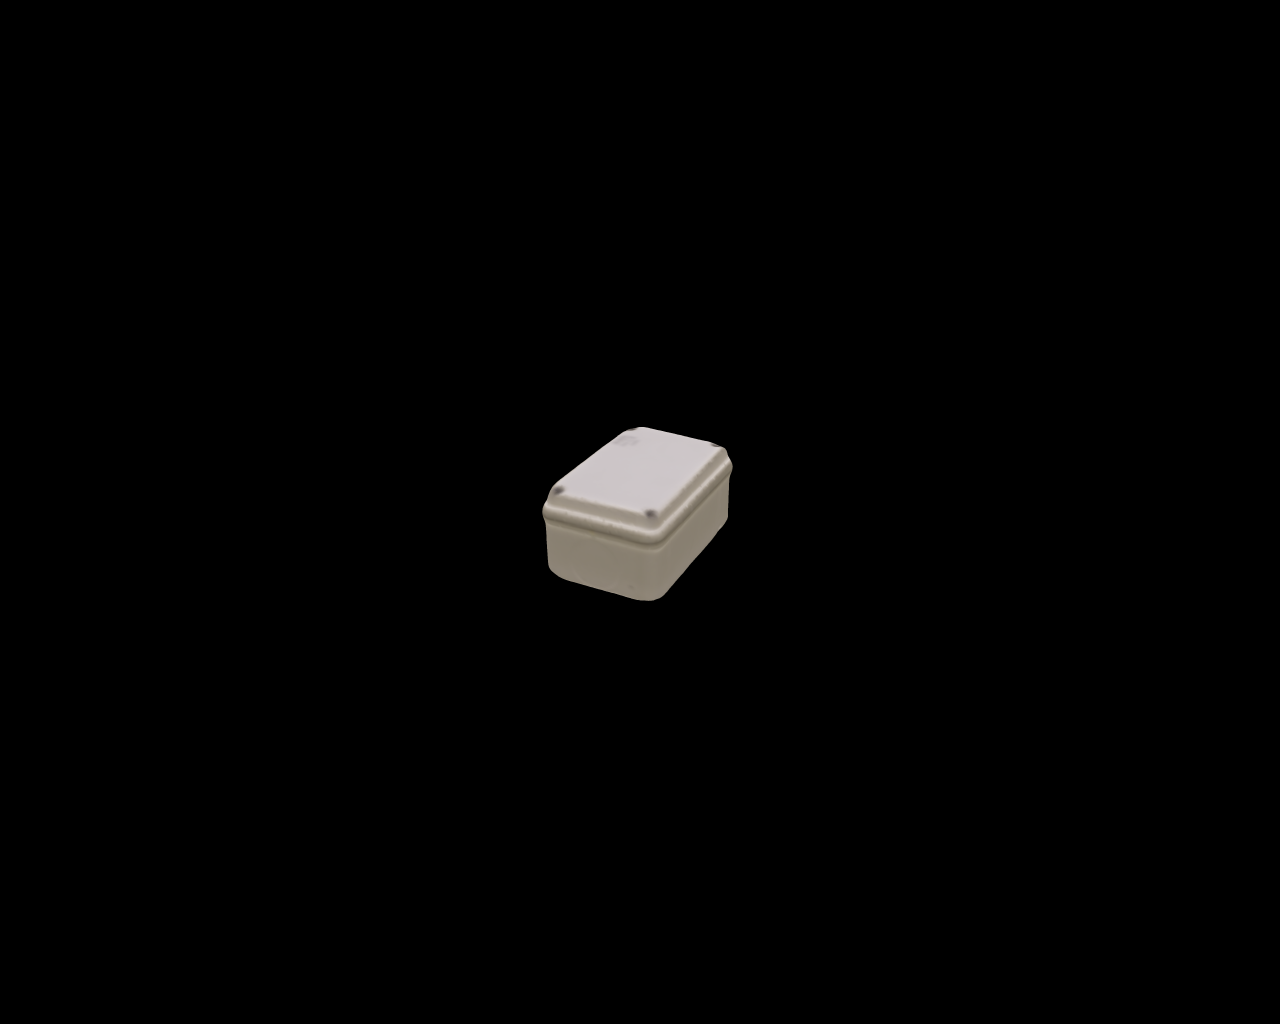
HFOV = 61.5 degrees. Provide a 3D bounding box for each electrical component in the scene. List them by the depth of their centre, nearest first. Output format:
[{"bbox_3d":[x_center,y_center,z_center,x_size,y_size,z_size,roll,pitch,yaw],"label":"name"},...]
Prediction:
[{"bbox_3d":[0.001,-0.003,0.650,0.078,0.057,0.113,14,32,24],"label":"electrical component"}]
